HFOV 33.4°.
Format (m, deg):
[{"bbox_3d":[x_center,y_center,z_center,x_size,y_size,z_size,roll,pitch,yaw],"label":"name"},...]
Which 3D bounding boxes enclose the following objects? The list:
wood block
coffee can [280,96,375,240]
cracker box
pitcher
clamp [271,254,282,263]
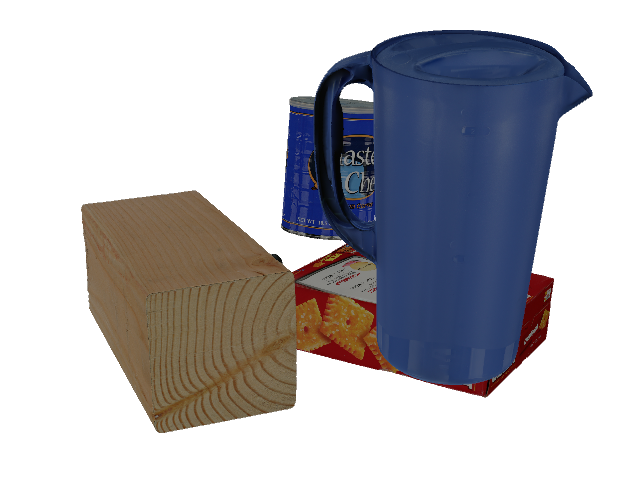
[{"bbox_3d":[-0.094,0.037,0.711,0.090,0.090,0.206,-8,19,-21],"label":"wood block"},{"bbox_3d":[0.013,-0.079,1.146,0.103,0.140,0.103,4,12,-1],"label":"coffee can"},{"bbox_3d":[0.086,0.066,0.988,0.214,0.072,0.163,12,20,28],"label":"cracker box"},{"bbox_3d":[0.088,-0.024,0.770,0.144,0.243,0.149,-16,31,-31],"label":"pitcher"},{"bbox_3d":[-0.124,0.051,1.216,0.120,0.039,0.171,0,30,29],"label":"clamp"}]
